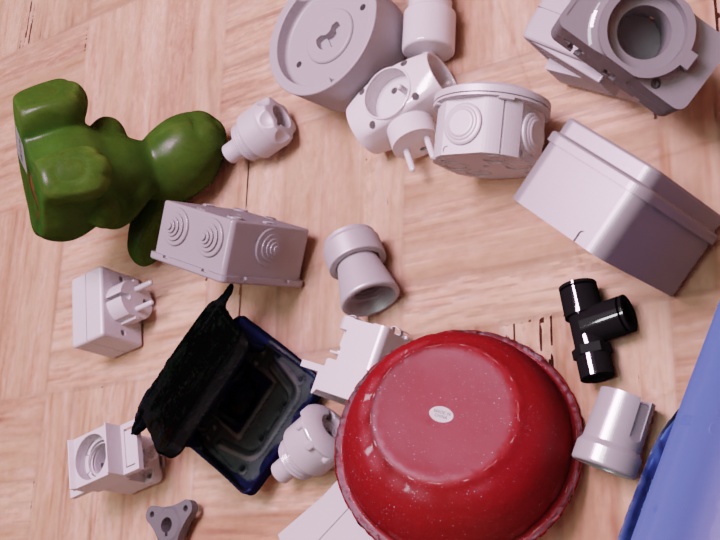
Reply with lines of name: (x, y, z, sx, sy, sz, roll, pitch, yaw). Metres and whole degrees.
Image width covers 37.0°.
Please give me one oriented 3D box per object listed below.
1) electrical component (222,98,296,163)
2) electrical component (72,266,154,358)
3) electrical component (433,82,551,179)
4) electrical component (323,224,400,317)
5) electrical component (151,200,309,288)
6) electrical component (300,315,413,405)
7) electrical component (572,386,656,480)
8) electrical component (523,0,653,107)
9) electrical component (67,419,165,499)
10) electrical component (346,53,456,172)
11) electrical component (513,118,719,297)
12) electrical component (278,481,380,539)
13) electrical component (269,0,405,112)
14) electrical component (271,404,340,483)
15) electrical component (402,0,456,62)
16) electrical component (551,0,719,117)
electrical component: (-0.088, -0.112, 0.899, 0.062, 0.043, 0.043, -31, 58, 27)
electrical component: (-0.208, 0.031, 0.937, 0.077, 0.047, 0.065, -22, 62, 30)
electrical component: (0.089, -0.095, 0.736, 0.080, 0.080, 0.051, 0, 80, 37)
electrical component: (0.000, 0.000, 0.792, 0.045, 0.045, 0.055, -35, 56, 23)
electrical component: (-0.100, -0.021, 0.842, 0.100, 0.100, 0.048, 17, 98, 40)
electrical component: (0.004, 0.068, 0.768, 0.081, 0.042, 0.063, 13, 79, 38)
electrical component: (0.153, 0.097, 0.645, 0.040, 0.040, 0.046, 14, 78, 40)
electrical component: (0.165, -0.148, 0.707, 0.096, 0.062, 0.061, 34, 96, 40)
electrical component: (-0.198, 0.156, 0.875, 0.081, 0.064, 0.042, -26, 59, 28)
electrical component: (0.037, -0.110, 0.803, 0.077, 0.044, 0.079, -31, 58, 25)
electrical component: (0.156, -0.036, 0.642, 0.078, 0.113, 0.057, 41, 104, 39)
electrical component: (-0.003, 0.177, 0.720, 0.096, 0.062, 0.061, -49, 52, 13)
electrical component: (-0.012, -0.177, 0.852, 0.108, 0.060, 0.108, -15, 66, 36)
electrical component: (-0.039, 0.130, 0.777, 0.062, 0.048, 0.048, -43, 53, 26)
electrical component: (0.053, -0.194, 0.822, 0.040, 0.040, 0.078, -9, 69, 35)
electrical component: (0.164, -0.137, 0.635, 0.089, 0.056, 0.050, 36, 95, 1)
